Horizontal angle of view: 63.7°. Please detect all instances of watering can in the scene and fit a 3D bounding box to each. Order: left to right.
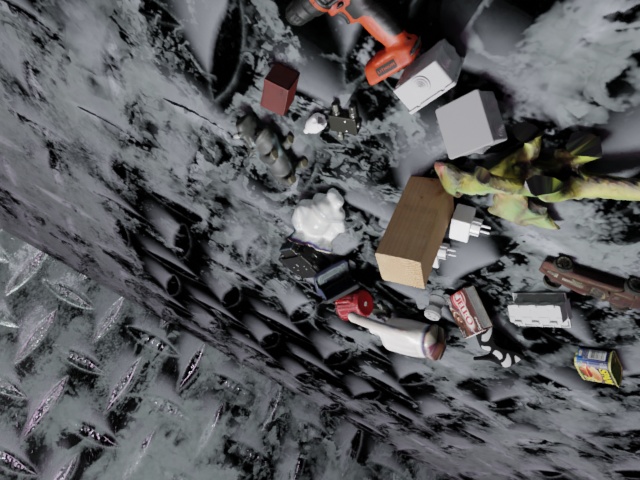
[{"bbox_3d":[0.237,0.276,1.504,0.224,0.105,0.343,5,164,34],"label":"watering can"}]

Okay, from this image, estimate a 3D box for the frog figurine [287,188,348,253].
[{"bbox_3d":[0.004,-0.063,1.252,0.138,0.124,0.157,28,114,17],"label":"frog figurine"}]

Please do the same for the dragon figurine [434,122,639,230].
[{"bbox_3d":[0.395,-0.083,0.902,0.412,0.123,0.239,19,166,20],"label":"dragon figurine"}]
